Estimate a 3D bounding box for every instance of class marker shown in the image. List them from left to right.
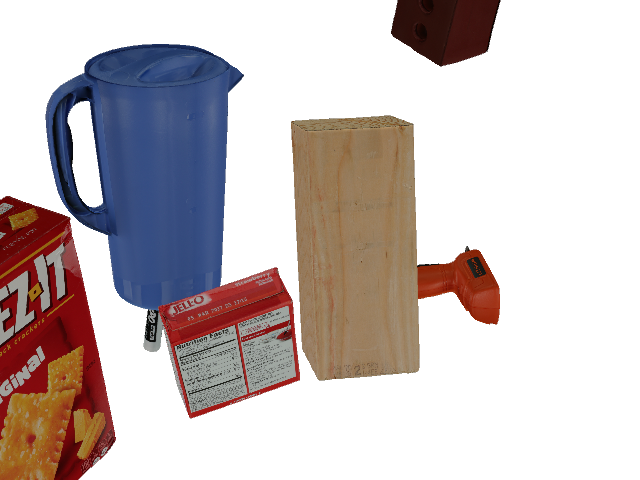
[{"bbox_3d":[-0.178,0.072,1.161,0.020,0.121,0.020,8,36,-6],"label":"marker"}]

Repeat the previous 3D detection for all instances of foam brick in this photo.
[{"bbox_3d":[0.089,-0.168,0.733,0.051,0.078,0.053,-26,51,-35],"label":"foam brick"}]

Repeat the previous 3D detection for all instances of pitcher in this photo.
[{"bbox_3d":[-0.161,-0.057,1.022,0.149,0.243,0.144,9,27,14],"label":"pitcher"}]

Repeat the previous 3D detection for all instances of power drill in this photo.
[{"bbox_3d":[0.101,0.065,1.192,0.187,0.057,0.184,-4,28,-4],"label":"power drill"}]

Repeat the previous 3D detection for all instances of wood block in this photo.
[{"bbox_3d":[0.029,0.003,0.900,0.090,0.206,0.091,-4,12,-8],"label":"wood block"}]

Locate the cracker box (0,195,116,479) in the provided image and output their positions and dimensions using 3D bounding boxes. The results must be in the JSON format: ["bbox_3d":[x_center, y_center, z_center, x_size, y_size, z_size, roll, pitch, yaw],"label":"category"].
[{"bbox_3d":[-0.229,0.103,0.741,0.072,0.214,0.164,15,37,26],"label":"cracker box"}]

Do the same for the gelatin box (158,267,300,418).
[{"bbox_3d":[-0.052,0.061,0.629,0.073,0.030,0.089,-19,-37,-12],"label":"gelatin box"}]
